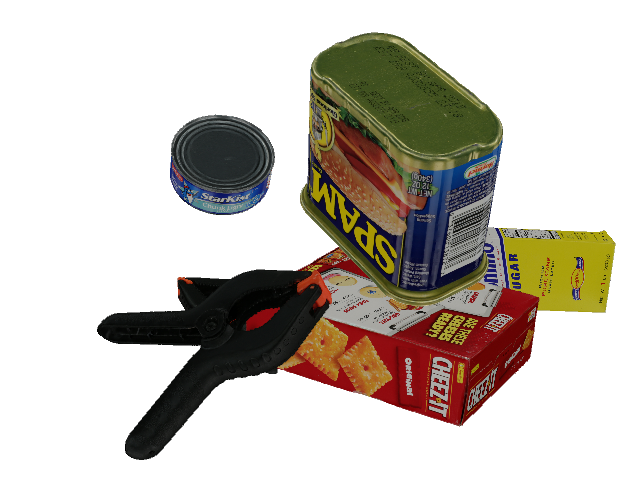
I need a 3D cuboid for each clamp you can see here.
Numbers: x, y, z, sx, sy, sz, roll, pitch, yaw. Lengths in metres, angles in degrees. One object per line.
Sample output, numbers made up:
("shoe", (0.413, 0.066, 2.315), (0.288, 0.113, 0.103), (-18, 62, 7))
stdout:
("clamp", (-0.087, 0.087, 1.227), (0.210, 0.036, 0.164), (14, 27, 24))
("clamp", (-0.072, 0.077, 0.726), (0.171, 0.120, 0.039), (-21, -35, 10))

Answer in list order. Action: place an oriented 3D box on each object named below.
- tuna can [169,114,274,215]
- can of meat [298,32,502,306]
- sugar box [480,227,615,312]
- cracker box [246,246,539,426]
("tuna can", (-0.083, -0.063, 0.889), (0.086, 0.086, 0.034), (0, -38, -12))
("can of meat", (0.035, -0.035, 0.491), (0.057, 0.084, 0.102), (-23, 49, -25))
("sugar box", (0.251, 0.035, 1.261), (0.176, 0.093, 0.048), (1, 20, -3))
("cracker box", (0.065, 0.080, 0.958), (0.214, 0.072, 0.163), (15, 23, 28))
